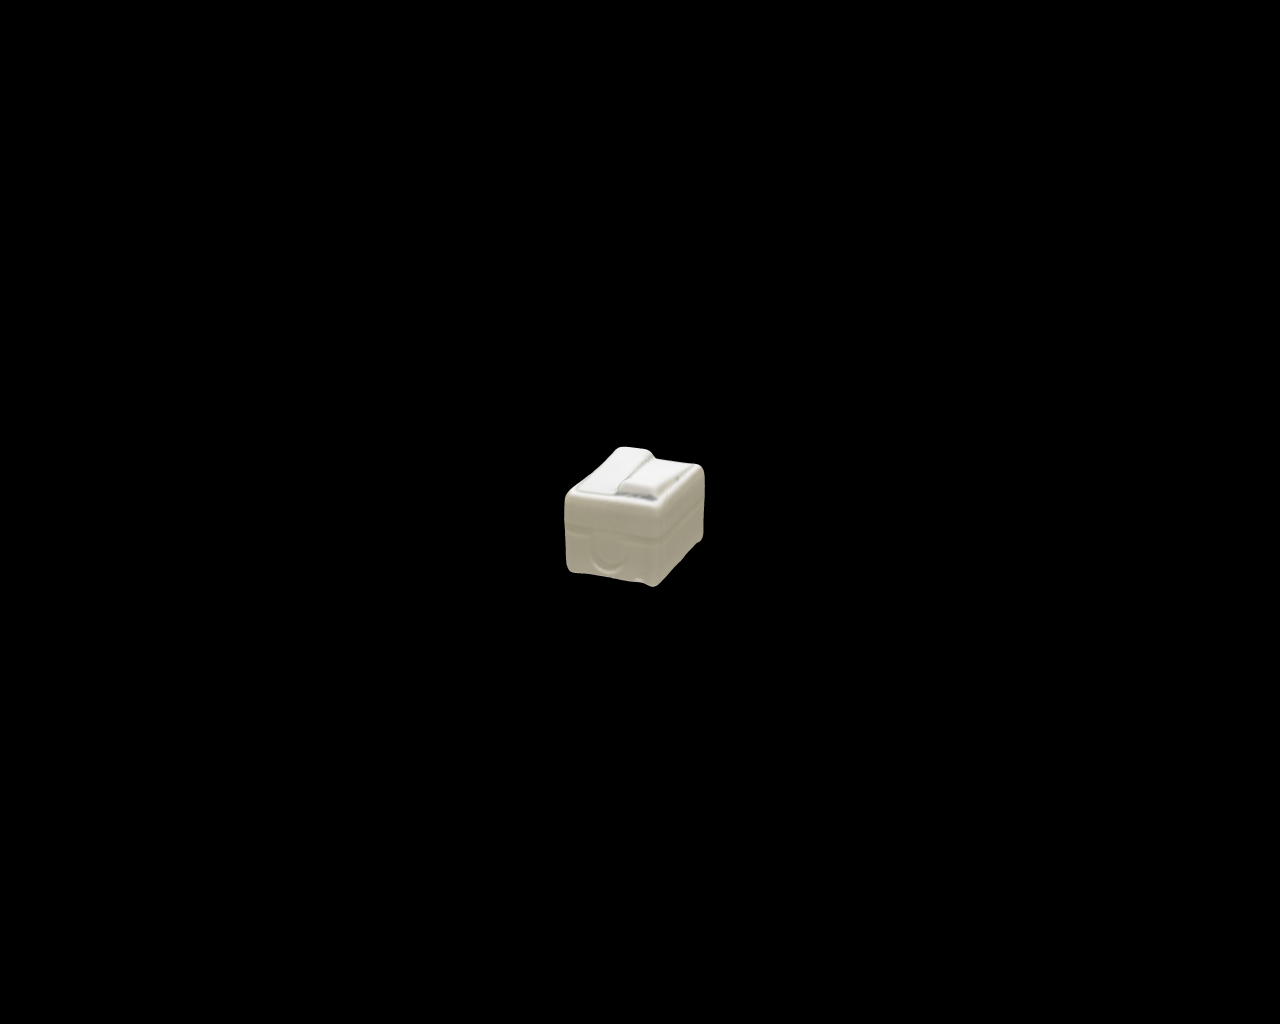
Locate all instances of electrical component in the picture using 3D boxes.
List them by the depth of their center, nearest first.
[{"bbox_3d":[0.001,-0.003,0.650,0.062,0.061,0.096,10,24,22],"label":"electrical component"}]
